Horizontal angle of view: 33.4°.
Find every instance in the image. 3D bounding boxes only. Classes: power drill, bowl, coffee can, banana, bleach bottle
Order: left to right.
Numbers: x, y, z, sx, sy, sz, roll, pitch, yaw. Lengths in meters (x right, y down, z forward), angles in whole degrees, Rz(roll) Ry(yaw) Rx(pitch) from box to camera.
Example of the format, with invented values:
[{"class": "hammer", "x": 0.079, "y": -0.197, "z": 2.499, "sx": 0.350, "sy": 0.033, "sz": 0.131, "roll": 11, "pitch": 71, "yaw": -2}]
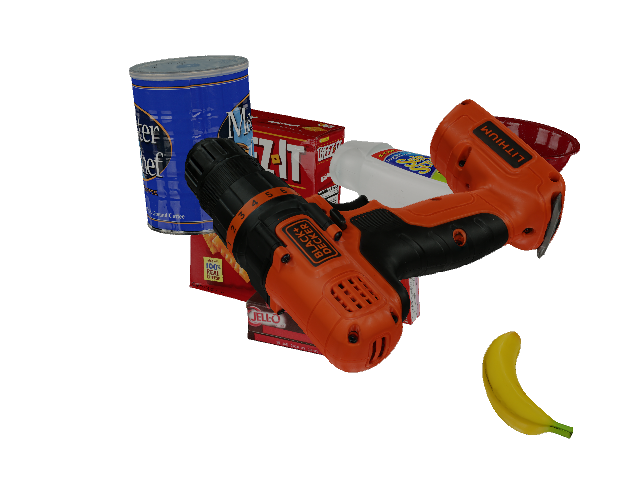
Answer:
[{"class": "coffee can", "x": -0.109, "y": -0.086, "z": 0.938, "sx": 0.103, "sy": 0.140, "sz": 0.103, "roll": -4, "pitch": 17, "yaw": 1}, {"class": "power drill", "x": 0.033, "y": -0.021, "z": 0.630, "sx": 0.187, "sy": 0.057, "sz": 0.185, "roll": -24, "pitch": 53, "yaw": -25}, {"class": "bleach bottle", "x": 0.089, "y": -0.058, "z": 1.106, "sx": 0.102, "sy": 0.068, "sz": 0.251, "roll": -17, "pitch": 28, "yaw": -40}, {"class": "bowl", "x": 0.220, "y": -0.099, "z": 1.257, "sx": 0.162, "sy": 0.055, "sz": 0.162, "roll": 5, "pitch": 23, "yaw": -2}, {"class": "banana", "x": 0.212, "y": 0.158, "z": 1.178, "sx": 0.069, "sy": 0.037, "sz": 0.198, "roll": 11, "pitch": 26, "yaw": -14}]

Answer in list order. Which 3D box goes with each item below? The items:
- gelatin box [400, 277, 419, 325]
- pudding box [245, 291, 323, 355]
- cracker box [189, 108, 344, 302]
[{"class": "gelatin box", "x": 0.084, "y": 0.056, "z": 1.331, "sx": 0.073, "sy": 0.089, "sz": 0.030, "roll": 11, "pitch": 32, "yaw": 29}, {"class": "pudding box", "x": 0.005, "y": 0.046, "z": 0.832, "sx": 0.090, "sy": 0.039, "sz": 0.113, "roll": 11, "pitch": 25, "yaw": 18}, {"class": "cracker box", "x": -0.065, "y": -0.034, "z": 1.217, "sx": 0.164, "sy": 0.214, "sz": 0.072, "roll": 14, "pitch": 22, "yaw": 26}]
